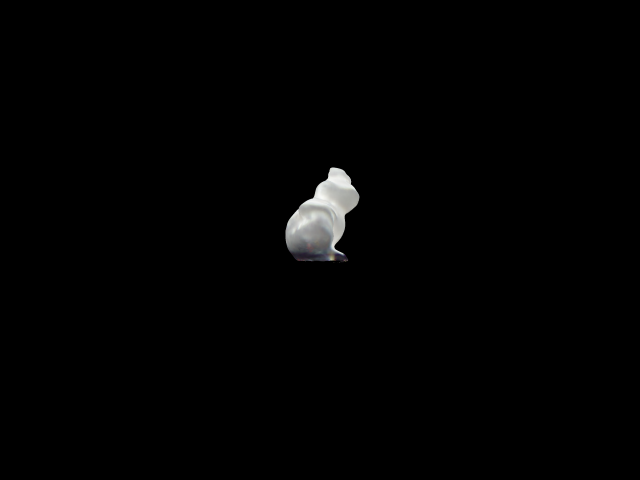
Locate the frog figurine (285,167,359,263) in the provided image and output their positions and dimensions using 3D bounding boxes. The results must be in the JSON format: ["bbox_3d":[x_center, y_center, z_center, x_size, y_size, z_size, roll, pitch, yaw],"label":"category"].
[{"bbox_3d":[0.003,-0.043,0.850,0.122,0.160,0.137,-2,-6,18],"label":"frog figurine"}]
